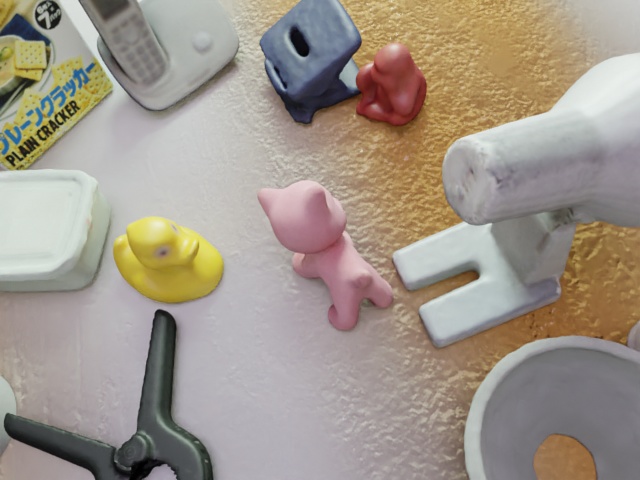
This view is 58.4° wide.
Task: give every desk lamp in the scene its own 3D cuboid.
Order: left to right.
[{"bbox_3d":[0.164,-0.024,0.428,0.203,0.214,0.117,-23,62,-4],"label":"desk lamp"}]

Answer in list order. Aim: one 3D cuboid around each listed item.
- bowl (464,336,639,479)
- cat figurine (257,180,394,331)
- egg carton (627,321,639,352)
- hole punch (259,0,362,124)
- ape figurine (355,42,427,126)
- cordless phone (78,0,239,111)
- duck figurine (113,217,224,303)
[{"bbox_3d":[0.185,0.158,0.409,0.167,0.075,0.167,-3,62,6],"label":"bowl"},{"bbox_3d":[0.005,0.002,0.491,0.067,0.118,0.127,-35,63,-11],"label":"cat figurine"},{"bbox_3d":[0.311,0.105,0.423,0.107,0.069,0.150,-34,63,-10],"label":"egg carton"},{"bbox_3d":[-0.011,-0.199,0.614,0.101,0.091,0.108,-25,62,-5],"label":"hole punch"},{"bbox_3d":[0.073,-0.162,0.583,0.076,0.092,0.077,-19,61,-2],"label":"ape figurine"},{"bbox_3d":[-0.176,-0.243,0.606,0.148,0.185,0.094,-43,65,-14],"label":"cordless phone"},{"bbox_3d":[-0.148,0.009,0.526,0.104,0.086,0.077,11,65,13],"label":"duck figurine"}]
